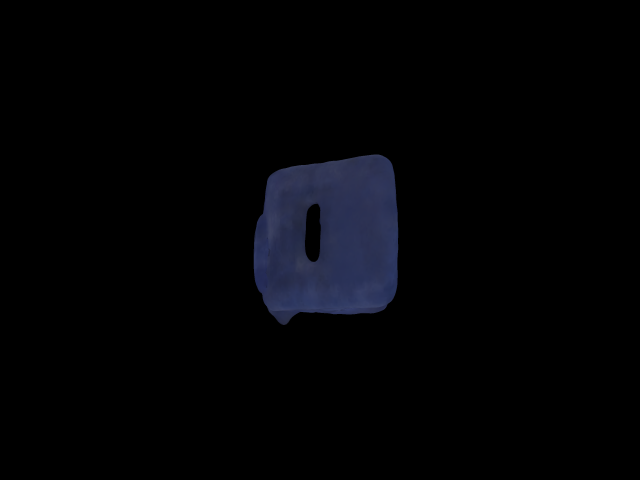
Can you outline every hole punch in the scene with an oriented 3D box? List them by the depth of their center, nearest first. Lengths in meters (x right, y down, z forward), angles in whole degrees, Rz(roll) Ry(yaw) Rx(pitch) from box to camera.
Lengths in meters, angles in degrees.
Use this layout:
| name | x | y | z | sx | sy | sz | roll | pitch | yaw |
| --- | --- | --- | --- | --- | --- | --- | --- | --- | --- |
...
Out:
| name | x | y | z | sx | sy | sz | roll | pitch | yaw |
| --- | --- | --- | --- | --- | --- | --- | --- | --- | --- |
| hole punch | 0.004 | 0.001 | 0.400 | 0.101 | 0.091 | 0.109 | 0 | 77 | 0 |
